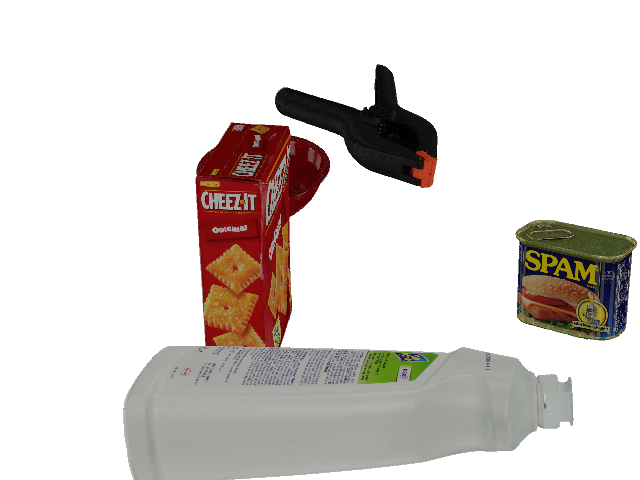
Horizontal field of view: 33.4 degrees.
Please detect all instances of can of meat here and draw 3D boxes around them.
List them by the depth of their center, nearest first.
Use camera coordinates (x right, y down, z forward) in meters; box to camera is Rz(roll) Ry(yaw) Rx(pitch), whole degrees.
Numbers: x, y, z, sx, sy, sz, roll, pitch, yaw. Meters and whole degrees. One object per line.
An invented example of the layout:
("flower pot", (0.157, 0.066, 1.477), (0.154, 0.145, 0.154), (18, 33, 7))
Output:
("can of meat", (0.225, 0.036, 0.951), (0.102, 0.084, 0.057), (14, 27, 35))

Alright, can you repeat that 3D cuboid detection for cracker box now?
("cracker box", (-0.071, 0.008, 1.077), (0.072, 0.214, 0.164), (3, 25, 6))

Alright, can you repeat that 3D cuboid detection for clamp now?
("clamp", (0.037, -0.100, 0.930), (0.120, 0.039, 0.172), (-16, 39, -15))

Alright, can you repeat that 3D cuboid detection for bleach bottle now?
("bleach bottle", (0.020, 0.100, 0.627), (0.251, 0.068, 0.102), (-2, 17, 10))

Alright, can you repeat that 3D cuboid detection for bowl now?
("bowl", (-0.068, -0.068, 1.298), (0.162, 0.055, 0.162), (-2, 34, 1))
